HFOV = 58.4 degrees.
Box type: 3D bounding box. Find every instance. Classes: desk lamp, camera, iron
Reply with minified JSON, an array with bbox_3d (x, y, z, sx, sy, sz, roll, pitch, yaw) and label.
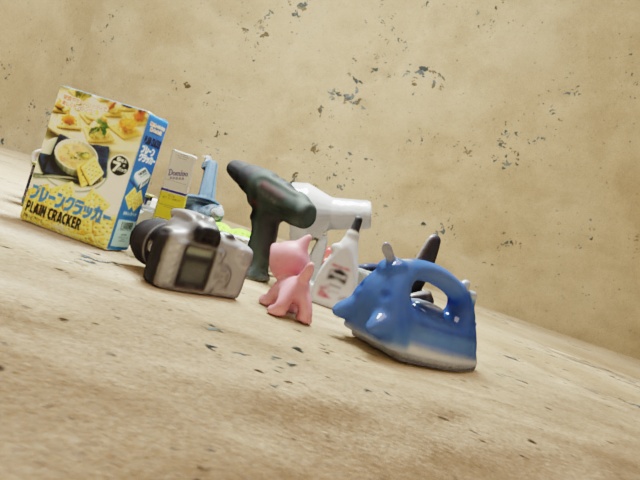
[{"bbox_3d":[0.011,0.004,1.158,0.203,0.213,0.118,18,1,-1],"label":"desk lamp"},{"bbox_3d":[-0.183,0.009,0.779,0.136,0.101,0.144,19,2,41],"label":"camera"},{"bbox_3d":[0.152,0.097,0.802,0.259,0.141,0.118,17,2,-34],"label":"iron"}]

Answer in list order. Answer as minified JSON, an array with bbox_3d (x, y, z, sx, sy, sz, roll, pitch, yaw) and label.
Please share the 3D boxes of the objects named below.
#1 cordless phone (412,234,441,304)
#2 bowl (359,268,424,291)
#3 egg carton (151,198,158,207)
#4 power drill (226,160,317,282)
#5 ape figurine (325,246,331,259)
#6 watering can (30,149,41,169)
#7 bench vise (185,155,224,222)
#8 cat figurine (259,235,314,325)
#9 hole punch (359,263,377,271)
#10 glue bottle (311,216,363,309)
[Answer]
[{"bbox_3d":[0.159,0.072,0.993,0.094,0.185,0.148,19,1,13],"label":"cordless phone"},{"bbox_3d":[0.136,0.117,1.228,0.167,0.075,0.167,18,1,0],"label":"bowl"},{"bbox_3d":[-0.438,-0.075,1.423,0.107,0.069,0.151,19,1,15],"label":"egg carton"},{"bbox_3d":[-0.120,-0.035,1.093,0.228,0.208,0.076,19,2,32],"label":"power drill"},{"bbox_3d":[0.013,0.061,1.486,0.078,0.092,0.075,17,2,-38],"label":"ape figurine"},{"bbox_3d":[-0.482,-0.149,1.155,0.174,0.194,0.100,17,2,-44],"label":"watering can"},{"bbox_3d":[-0.289,-0.106,1.491,0.206,0.220,0.122,19,2,35],"label":"bench vise"},{"bbox_3d":[-0.039,0.046,0.819,0.067,0.118,0.127,18,1,-22],"label":"cat figurine"},{"bbox_3d":[0.095,0.091,1.398,0.100,0.091,0.109,19,2,38],"label":"hole punch"},{"bbox_3d":[0.042,0.039,1.027,0.078,0.173,0.037,18,1,3],"label":"glue bottle"}]
